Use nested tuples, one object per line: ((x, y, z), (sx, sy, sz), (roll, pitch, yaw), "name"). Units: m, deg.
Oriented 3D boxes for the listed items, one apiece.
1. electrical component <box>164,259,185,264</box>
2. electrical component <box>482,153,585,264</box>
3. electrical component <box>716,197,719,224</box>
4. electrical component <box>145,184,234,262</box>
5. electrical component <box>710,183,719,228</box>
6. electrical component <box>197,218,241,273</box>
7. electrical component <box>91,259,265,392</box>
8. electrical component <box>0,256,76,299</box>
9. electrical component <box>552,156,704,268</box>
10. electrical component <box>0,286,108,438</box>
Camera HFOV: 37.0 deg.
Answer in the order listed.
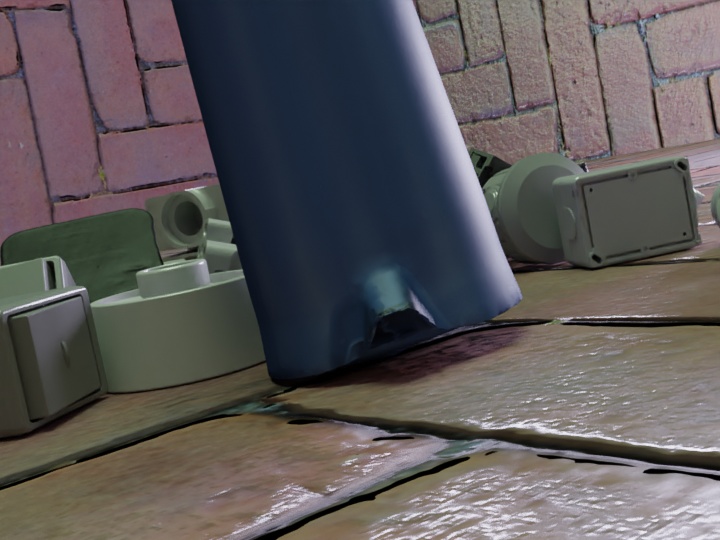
((-0.179, 0.022, 0.901), (0.077, 0.047, 0.066), (-11, 6, -10), "electrical component")
((0.129, -0.043, 0.790), (0.080, 0.080, 0.051), (-13, 0, -21), "electrical component")
((0.248, -0.033, 0.582), (0.079, 0.043, 0.077), (17, -36, -40), "electrical component")
((-0.095, -0.028, 0.945), (0.186, 0.105, 0.060), (-8, 6, 29), "electrical component")
((0.252, -0.041, 0.689), (0.045, 0.045, 0.055), (-10, 5, 7), "electrical component")
((-0.083, 0.008, 0.740), (0.057, 0.078, 0.058), (9, 0, -14), "electrical component")
((-0.103, 0.027, 0.619), (0.108, 0.060, 0.108), (-11, 5, 1), "electrical component")
((-0.215, 0.036, 0.635), (0.096, 0.061, 0.061), (-11, -28, -6), "electrical component")
((0.187, -0.041, 0.739), (0.096, 0.061, 0.061), (-12, 5, -7), "electrical component")
((-0.171, 0.045, 0.553), (0.061, 0.061, 0.096), (-10, 5, 18), "electrical component")
